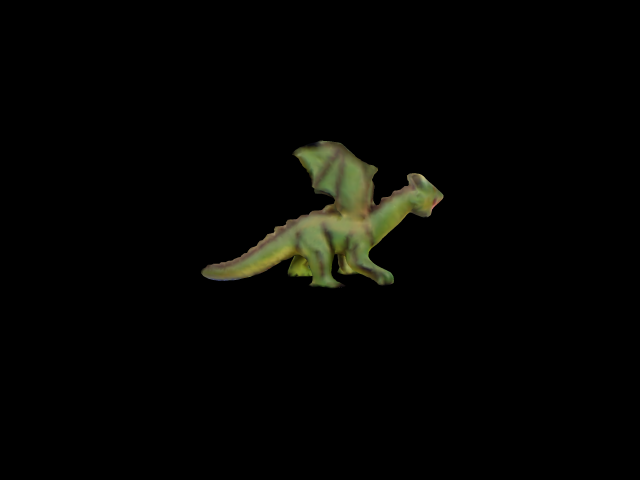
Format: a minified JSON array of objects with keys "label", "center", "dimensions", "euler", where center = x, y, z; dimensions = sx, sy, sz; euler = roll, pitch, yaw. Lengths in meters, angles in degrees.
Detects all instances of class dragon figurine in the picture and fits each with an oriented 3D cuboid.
[{"label":"dragon figurine","center":[0.003,-0.043,0.850],"dimensions":[0.410,0.240,0.123],"euler":[-1,12,-2]}]
